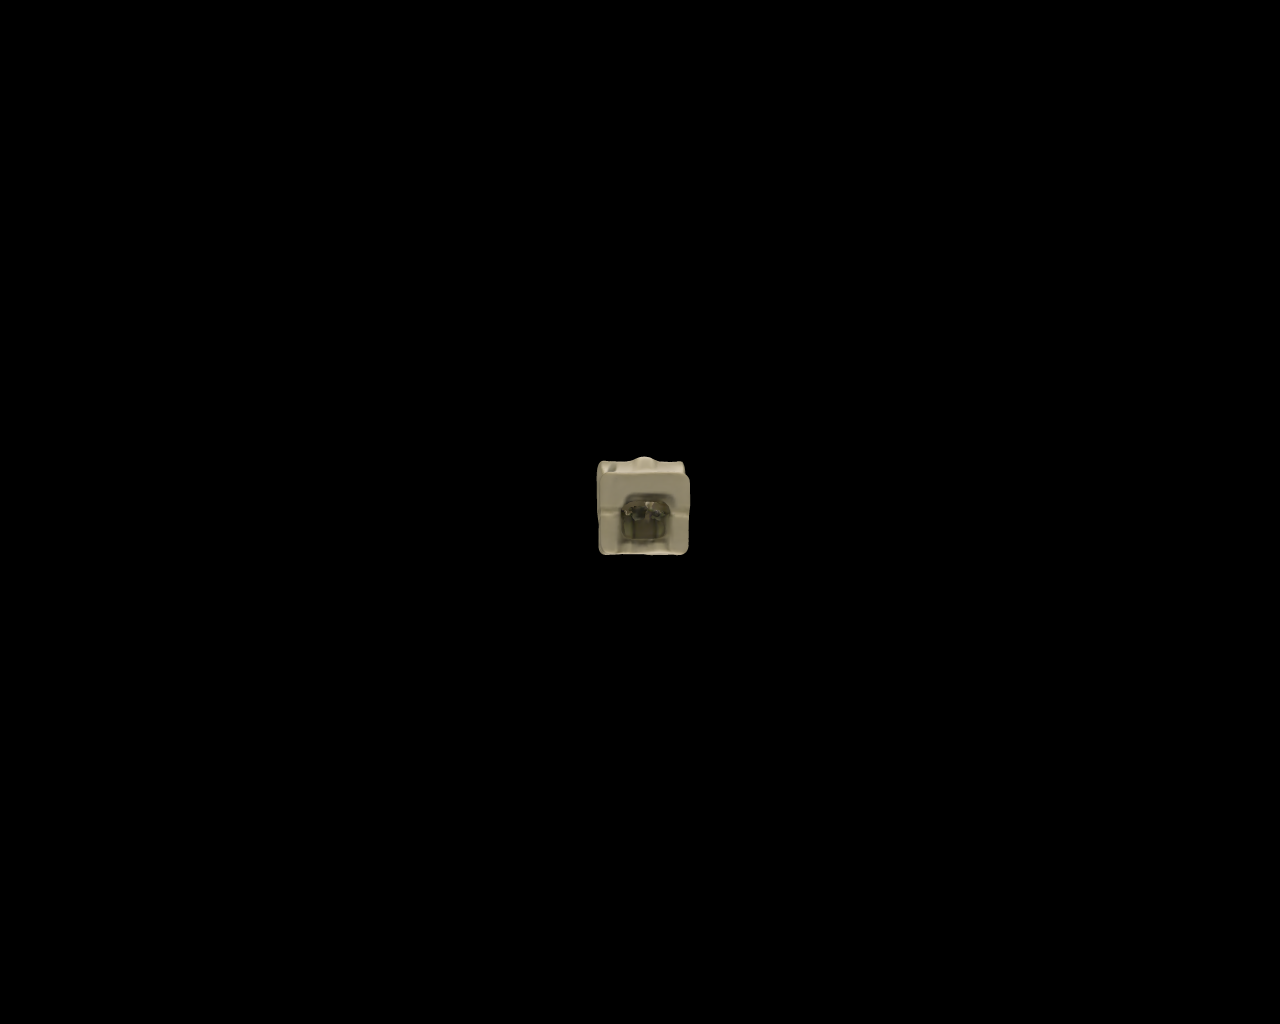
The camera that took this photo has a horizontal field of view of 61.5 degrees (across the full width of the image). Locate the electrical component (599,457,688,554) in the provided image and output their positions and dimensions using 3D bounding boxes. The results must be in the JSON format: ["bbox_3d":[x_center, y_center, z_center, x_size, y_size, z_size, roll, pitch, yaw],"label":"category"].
[{"bbox_3d":[0.001,-0.003,0.650,0.050,0.055,0.089,0,-2,-4],"label":"electrical component"}]
